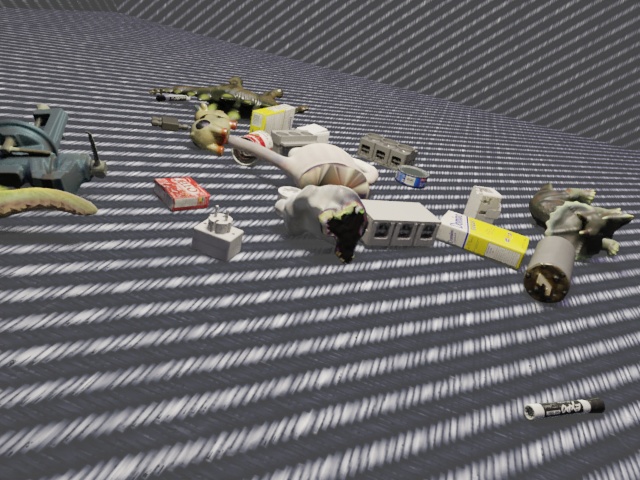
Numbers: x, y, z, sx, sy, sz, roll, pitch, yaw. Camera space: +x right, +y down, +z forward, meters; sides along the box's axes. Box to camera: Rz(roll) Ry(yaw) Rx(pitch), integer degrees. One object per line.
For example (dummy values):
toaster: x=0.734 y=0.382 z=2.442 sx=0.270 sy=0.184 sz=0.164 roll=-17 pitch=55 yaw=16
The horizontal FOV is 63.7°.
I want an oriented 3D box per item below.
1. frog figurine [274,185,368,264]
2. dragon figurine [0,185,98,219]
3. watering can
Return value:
frog figurine: x=0.003 y=-0.046 z=0.916 sx=0.135 sy=0.123 sz=0.161 roll=36 pitch=-4 yaw=-41
dragon figurine: x=-0.541 y=-0.033 z=0.676 sx=0.411 sy=0.119 sz=0.249 roll=14 pitch=42 yaw=5
watering can: x=-0.027 y=-0.156 z=1.128 sx=0.347 sy=0.102 sz=0.229 roll=7 pitch=27 yaw=-15
